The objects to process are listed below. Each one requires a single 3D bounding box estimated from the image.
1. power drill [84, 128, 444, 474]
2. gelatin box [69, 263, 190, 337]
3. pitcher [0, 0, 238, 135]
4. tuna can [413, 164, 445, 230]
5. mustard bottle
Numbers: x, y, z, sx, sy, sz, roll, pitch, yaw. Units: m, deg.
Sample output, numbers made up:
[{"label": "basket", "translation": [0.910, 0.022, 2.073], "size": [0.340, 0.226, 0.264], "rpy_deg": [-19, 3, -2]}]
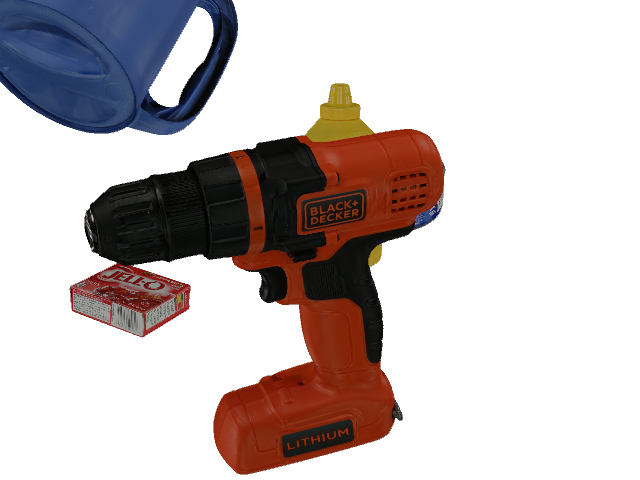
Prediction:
[{"label": "power drill", "translation": [-0.025, 0.036, 0.569], "size": [0.184, 0.188, 0.057], "rpy_deg": [-11, 35, -15]}, {"label": "gelatin box", "translation": [-0.180, 0.054, 1.012], "size": [0.089, 0.030, 0.073], "rpy_deg": [17, 26, 25]}, {"label": "pitcher", "translation": [-0.142, -0.205, 0.837], "size": [0.145, 0.242, 0.149], "rpy_deg": [10, -35, 26]}, {"label": "tuna can", "translation": [0.052, -0.041, 0.814], "size": [0.086, 0.034, 0.086], "rpy_deg": [-2, 34, 1]}, {"label": "mustard bottle", "translation": [0.020, -0.064, 1.092], "size": [0.096, 0.192, 0.058], "rpy_deg": [-12, 19, -36]}]
